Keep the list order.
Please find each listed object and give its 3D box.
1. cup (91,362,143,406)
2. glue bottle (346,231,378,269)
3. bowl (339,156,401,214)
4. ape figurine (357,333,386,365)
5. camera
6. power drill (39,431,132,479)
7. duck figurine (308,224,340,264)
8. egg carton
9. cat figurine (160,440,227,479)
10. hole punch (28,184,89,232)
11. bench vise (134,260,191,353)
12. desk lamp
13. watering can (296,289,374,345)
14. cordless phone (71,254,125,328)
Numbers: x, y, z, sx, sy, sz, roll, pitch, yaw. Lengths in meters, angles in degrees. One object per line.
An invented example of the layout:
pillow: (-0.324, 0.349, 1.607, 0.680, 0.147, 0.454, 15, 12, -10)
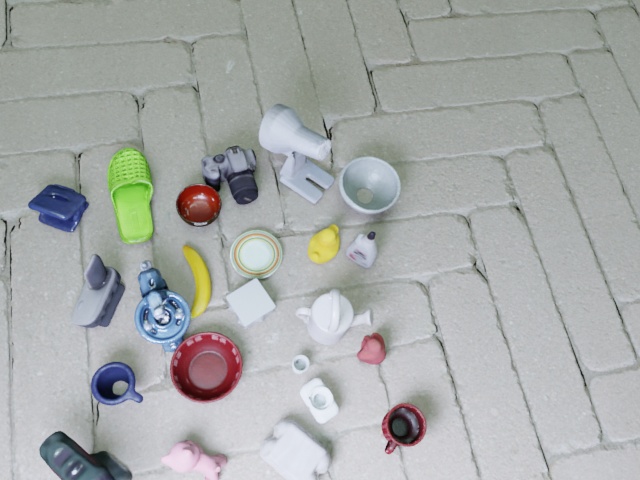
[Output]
cup: (-0.432, 0.326, 1.253, 0.117, 0.095, 0.092, 28, 67, 4)
glue bottle: (0.112, 0.015, 1.412, 0.078, 0.173, 0.037, 30, 67, 5)
bowl: (0.127, -0.135, 1.529, 0.167, 0.074, 0.167, 3, 68, -6)
ape figurine: (0.126, 0.257, 1.358, 0.078, 0.092, 0.076, -29, 74, -17)
camera: (-0.223, -0.163, 1.479, 0.143, 0.101, 0.136, -16, 71, -14)
power drill: (-0.441, 0.471, 1.131, 0.229, 0.208, 0.076, 36, 68, 8)
duck figurine: (0.013, 0.005, 1.450, 0.077, 0.086, 0.105, 34, 68, 7)
egg carton: (-0.053, 0.472, 1.259, 0.150, 0.069, 0.107, 37, 68, 8)
cat figurine: (-0.264, 0.465, 1.207, 0.128, 0.117, 0.067, 20, 67, 1)
hole punch: (-0.637, -0.088, 1.397, 0.108, 0.091, 0.101, 19, 67, 0)
bench vise: (-0.373, 0.139, 1.270, 0.122, 0.219, 0.207, -38, 77, -19)
desk lamp: (-0.052, -0.226, 1.466, 0.203, 0.213, 0.118, 34, 68, 7)
watering can: (0.035, 0.172, 1.326, 0.173, 0.194, 0.101, -14, 70, -13)
cordless phone: (-0.513, 0.113, 1.281, 0.094, 0.185, 0.147, 13, 67, -2)
